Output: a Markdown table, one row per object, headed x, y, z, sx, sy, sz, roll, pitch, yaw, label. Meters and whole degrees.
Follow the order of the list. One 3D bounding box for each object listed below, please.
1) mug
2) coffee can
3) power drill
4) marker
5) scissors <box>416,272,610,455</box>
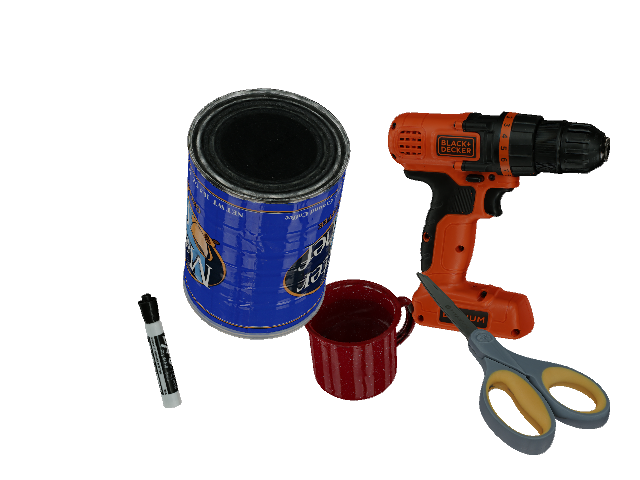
| x | y | z | sx | sy | sz | roll | pitch | yaw | label |
| --- | --- | --- | --- | --- | --- | --- | --- | --- | --- |
| 0.042 | 0.093 | 1.022 | 0.117 | 0.081 | 0.093 | -25 | 42 | -23 | mug |
| -0.039 | -0.015 | 0.716 | 0.102 | 0.103 | 0.140 | 0 | -41 | -9 | coffee can |
| 0.146 | -0.015 | 0.899 | 0.185 | 0.188 | 0.057 | 7 | 14 | 26 | power drill |
| -0.164 | 0.112 | 1.089 | 0.020 | 0.121 | 0.020 | -11 | 13 | 2 | marker |
| 0.136 | 0.078 | 0.758 | 0.096 | 0.016 | 0.202 | -1 | 32 | -9 | scissors |
